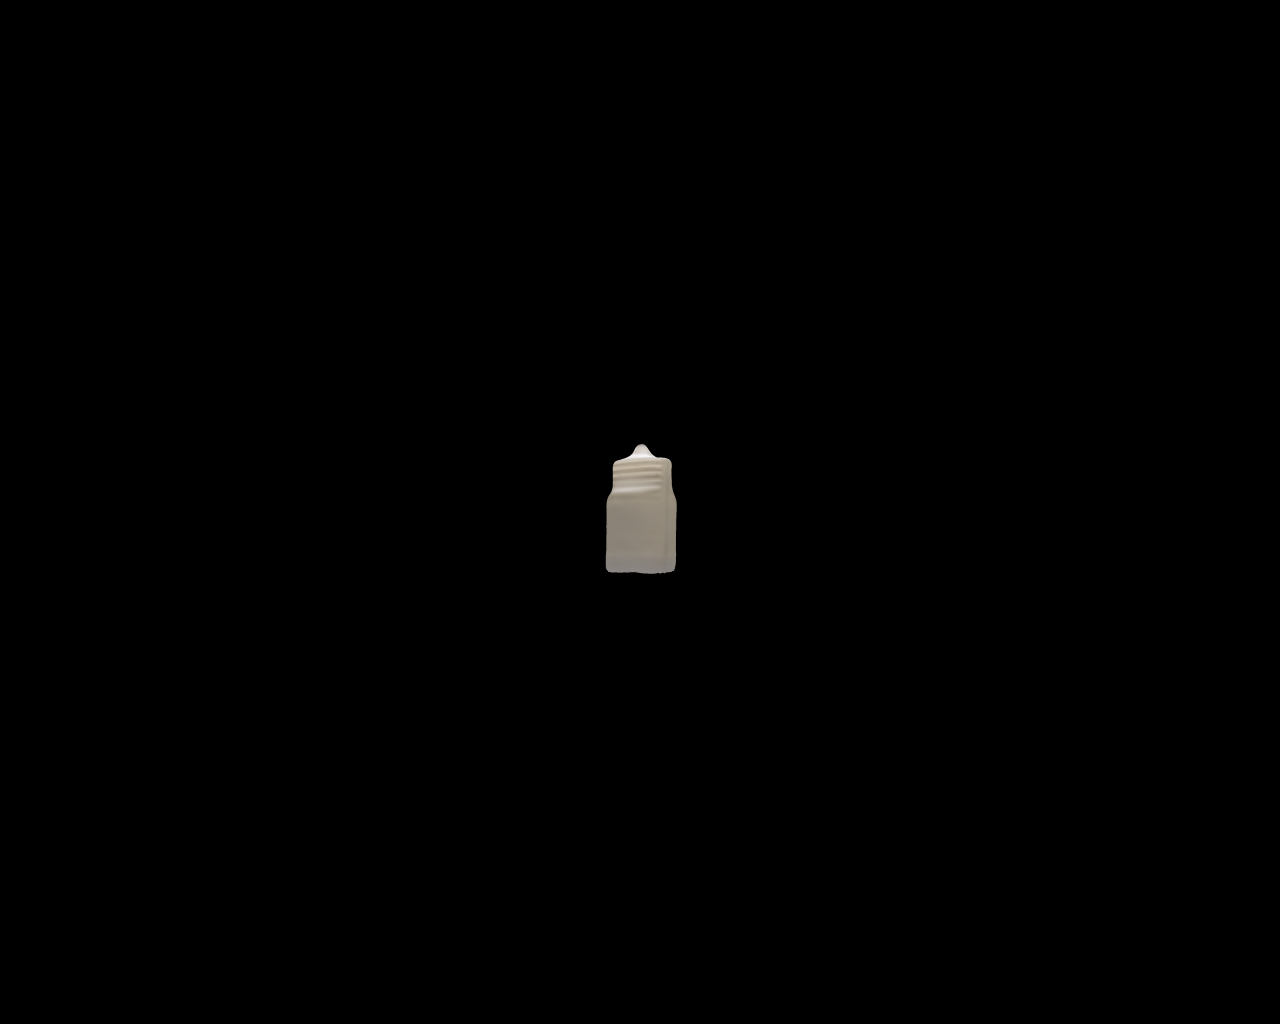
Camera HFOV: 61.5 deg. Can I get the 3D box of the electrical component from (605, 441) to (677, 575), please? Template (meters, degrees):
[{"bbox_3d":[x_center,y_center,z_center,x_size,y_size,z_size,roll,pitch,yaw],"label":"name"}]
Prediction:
[{"bbox_3d":[0.001,-0.003,0.650,0.043,0.081,0.043,0,-2,0],"label":"electrical component"}]
